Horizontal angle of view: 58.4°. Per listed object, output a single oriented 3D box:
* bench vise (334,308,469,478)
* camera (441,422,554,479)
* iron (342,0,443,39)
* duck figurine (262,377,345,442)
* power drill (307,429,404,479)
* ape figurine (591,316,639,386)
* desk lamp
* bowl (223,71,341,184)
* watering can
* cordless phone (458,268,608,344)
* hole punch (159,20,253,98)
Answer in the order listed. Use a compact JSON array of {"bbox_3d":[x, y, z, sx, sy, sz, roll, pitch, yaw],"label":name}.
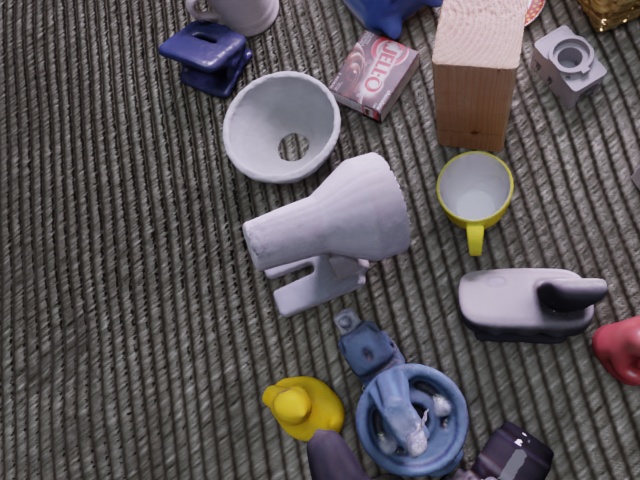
[{"bbox_3d":[0.068,0.170,0.616,0.207,0.220,0.121,37,85,19],"label":"bench vise"},{"bbox_3d":[0.207,0.280,0.617,0.143,0.101,0.137,33,84,19],"label":"camera"},{"bbox_3d":[0.064,-0.421,0.826,0.118,0.142,0.258,-37,70,1],"label":"iron"},{"bbox_3d":[-0.023,0.206,0.697,0.104,0.086,0.077,22,80,17],"label":"duck figurine"},{"bbox_3d":[0.058,0.303,0.587,0.075,0.209,0.229,-26,71,5],"label":"power drill"},{"bbox_3d":[0.349,0.118,0.636,0.076,0.092,0.078,29,82,19],"label":"ape figurine"},{"bbox_3d":[0.006,0.002,0.681,0.203,0.214,0.118,-24,71,5],"label":"desk lamp"},{"bbox_3d":[-0.048,-0.147,0.809,0.167,0.075,0.167,-3,74,12],"label":"bowl"},{"bbox_3d":[-0.130,-0.402,0.836,0.100,0.194,0.173,22,80,18],"label":"watering can"},{"bbox_3d":[0.229,0.060,0.630,0.147,0.185,0.094,-4,74,12],"label":"cordless phone"},{"bbox_3d":[-0.173,-0.288,0.868,0.108,0.091,0.101,24,81,18],"label":"hole punch"}]
